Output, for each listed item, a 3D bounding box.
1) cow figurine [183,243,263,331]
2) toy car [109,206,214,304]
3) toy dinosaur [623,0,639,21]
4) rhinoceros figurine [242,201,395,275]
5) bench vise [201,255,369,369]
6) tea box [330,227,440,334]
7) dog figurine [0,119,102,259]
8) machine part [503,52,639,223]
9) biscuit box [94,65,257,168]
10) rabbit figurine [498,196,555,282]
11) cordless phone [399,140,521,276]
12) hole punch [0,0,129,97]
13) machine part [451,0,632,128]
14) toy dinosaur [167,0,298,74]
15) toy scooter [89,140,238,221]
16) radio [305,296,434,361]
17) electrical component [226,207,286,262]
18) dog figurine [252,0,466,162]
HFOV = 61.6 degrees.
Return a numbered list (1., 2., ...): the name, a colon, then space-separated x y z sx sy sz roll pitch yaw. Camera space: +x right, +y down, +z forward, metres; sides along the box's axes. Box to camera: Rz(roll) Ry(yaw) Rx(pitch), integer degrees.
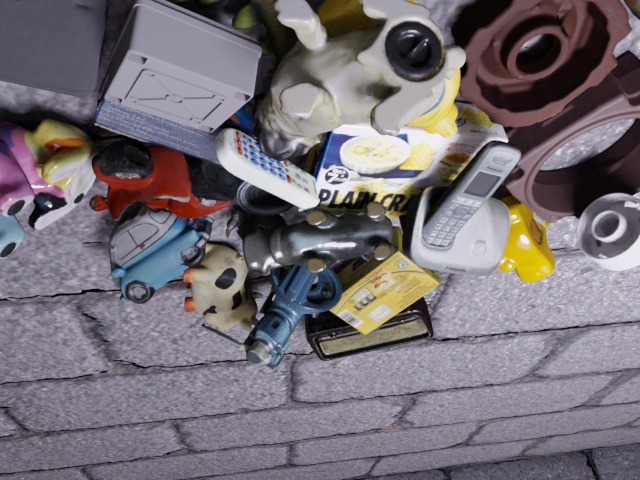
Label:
1. cow figurine: -0.153 0.082 0.862 0.127 0.085 0.194 5 142 -7
2. toy car: -0.227 0.006 0.726 0.162 0.109 0.102 -33 115 18
3. toy dinosaur: 0.358 -0.222 0.483 0.405 0.192 0.131 18 99 -16
4. rhinoceros figurine: -0.001 -0.002 0.665 0.190 0.073 0.112 -10 -175 -3
5. bench vise: -0.035 0.071 0.791 0.223 0.129 0.240 -33 158 -52
6. tea box: 0.099 0.069 0.874 0.098 0.068 0.169 38 121 -22
7. dog figurine: -0.367 -0.102 0.552 0.219 0.191 0.108 40 134 -4
8. machine part: 0.340 -0.117 0.682 0.201 0.087 0.201 -35 138 31
9. biscuit box: -0.133 -0.130 0.587 0.202 0.059 0.063 17 136 -31
10. rabbit figurine: 0.242 0.004 0.810 0.162 0.122 0.173 15 158 -40
11. cordless phone: 0.193 -0.043 0.644 0.146 0.089 0.184 9 137 -25
12. hole punch: -0.243 -0.196 0.467 0.142 0.092 0.115 10 110 -20
13. machine part: 0.224 -0.204 0.564 0.179 0.056 0.179 -5 143 -4
14. toy dinosaur: -0.079 -0.259 0.390 0.199 0.105 0.470 -11 150 17
15. toy scooter: -0.198 -0.060 0.644 0.135 0.075 0.184 -27 158 35
16. radio: 0.090 0.153 1.015 0.230 0.073 0.131 -16 144 10
17. electrical component: -0.083 -0.008 0.742 0.078 0.102 0.045 -38 148 2
18. dog figurine: 0.023 -0.134 0.504 0.172 0.121 0.190 8 173 -7
